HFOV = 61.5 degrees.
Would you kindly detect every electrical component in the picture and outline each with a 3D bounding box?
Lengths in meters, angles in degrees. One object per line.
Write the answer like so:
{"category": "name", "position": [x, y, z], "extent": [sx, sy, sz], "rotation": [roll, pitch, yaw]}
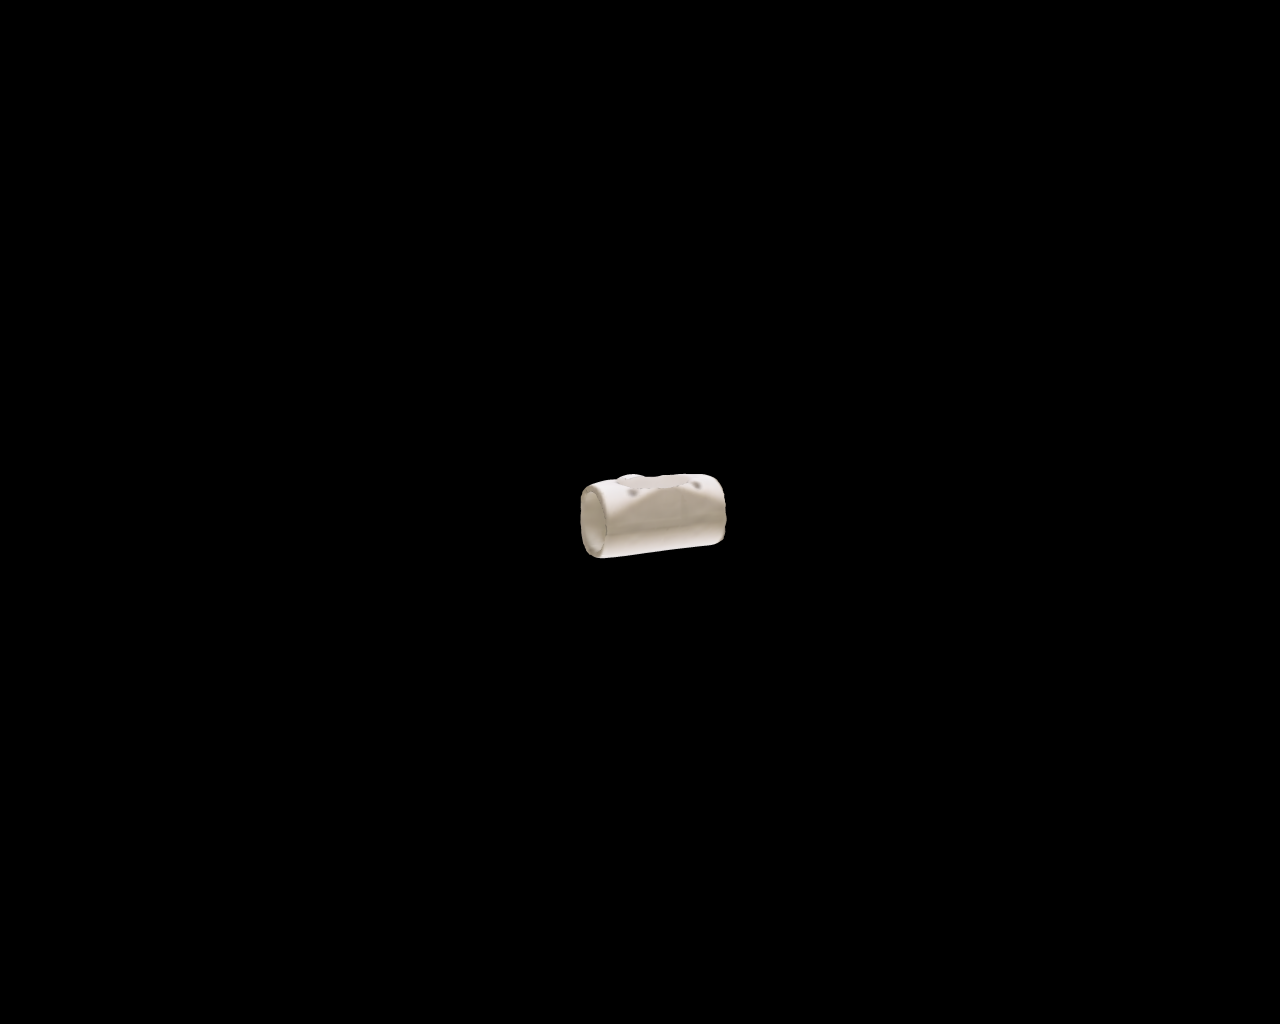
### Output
{"category": "electrical component", "position": [0.001, -0.003, 0.650], "extent": [0.077, 0.044, 0.079], "rotation": [-6, 16, -22]}
